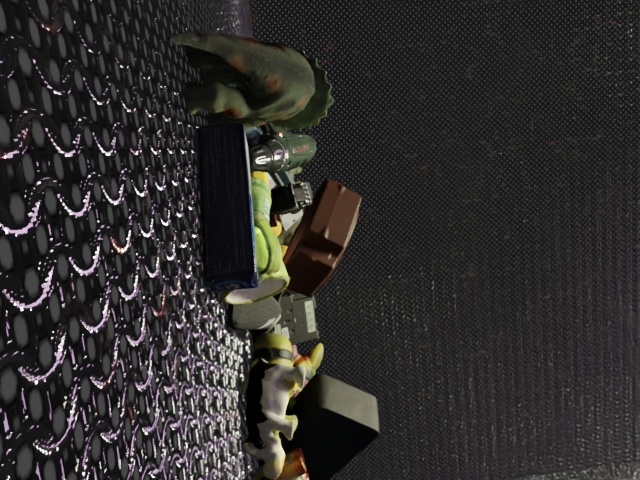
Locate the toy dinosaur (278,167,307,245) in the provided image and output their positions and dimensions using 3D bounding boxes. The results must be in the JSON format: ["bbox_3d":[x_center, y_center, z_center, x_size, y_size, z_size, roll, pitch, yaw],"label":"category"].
[{"bbox_3d":[-0.078,-0.019,1.393,0.105,0.199,0.470,-109,-165,-65],"label":"toy dinosaur"}]

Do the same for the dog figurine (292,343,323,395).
[{"bbox_3d":[-0.050,0.311,1.129,0.191,0.109,0.219,97,2,-66],"label":"dog figurine"}]

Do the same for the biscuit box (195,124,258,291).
[{"bbox_3d":[-0.114,-0.040,0.663,0.059,0.063,0.202,93,-9,-71],"label":"biscuit box"}]

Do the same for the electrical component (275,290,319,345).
[{"bbox_3d":[-0.076,0.166,1.151,0.058,0.134,0.114,-157,-119,-70],"label":"electrical component"}]

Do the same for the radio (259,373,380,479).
[{"bbox_3d":[-0.003,0.339,0.936,0.229,0.131,0.073,-55,-161,34],"label":"radio"}]

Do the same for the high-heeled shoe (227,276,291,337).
[{"bbox_3d":[-0.120,0.133,0.882,0.145,0.086,0.249,-54,170,19],"label":"high-heeled shoe"}]

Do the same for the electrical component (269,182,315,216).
[{"bbox_3d":[-0.051,-0.077,1.004,0.119,0.075,0.047,-11,86,-66],"label":"electrical component"}]

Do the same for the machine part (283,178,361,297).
[{"bbox_3d":[-0.002,-0.003,1.068,0.201,0.087,0.201,-56,-170,52],"label":"machine part"}]

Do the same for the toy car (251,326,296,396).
[{"bbox_3d":[-0.093,0.249,1.032,0.089,0.053,0.202,105,-29,-45],"label":"toy car"}]

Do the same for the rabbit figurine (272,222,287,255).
[{"bbox_3d":[-0.108,0.030,1.185,0.173,0.122,0.162,56,18,-52],"label":"rabbit figurine"}]

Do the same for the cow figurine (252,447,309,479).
[{"bbox_3d":[-0.052,0.450,0.862,0.085,0.127,0.194,-143,-148,-86],"label":"cow figurine"}]

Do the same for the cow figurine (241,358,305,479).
[{"bbox_3d":[-0.082,0.270,0.819,0.068,0.098,0.167,103,0,-72],"label":"cow figurine"}]

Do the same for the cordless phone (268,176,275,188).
[{"bbox_3d":[-0.105,-0.203,1.411,0.089,0.184,0.146,-158,-119,-82],"label":"cordless phone"}]

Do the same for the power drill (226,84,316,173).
[{"bbox_3d":[-0.104,-0.220,1.000,0.232,0.086,0.207,-11,67,-58],"label":"power drill"}]

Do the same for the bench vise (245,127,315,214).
[{"bbox_3d":[-0.106,-0.168,1.161,0.240,0.129,0.224,59,11,-11],"label":"bench vise"}]

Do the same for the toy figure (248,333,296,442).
[{"bbox_3d":[-0.081,0.246,0.915,0.089,0.082,0.180,118,-19,-45],"label":"toy figure"}]

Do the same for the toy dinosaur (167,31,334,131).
[{"bbox_3d":[-0.071,-0.206,0.706,0.405,0.192,0.131,-114,-164,-78],"label":"toy dinosaur"}]
